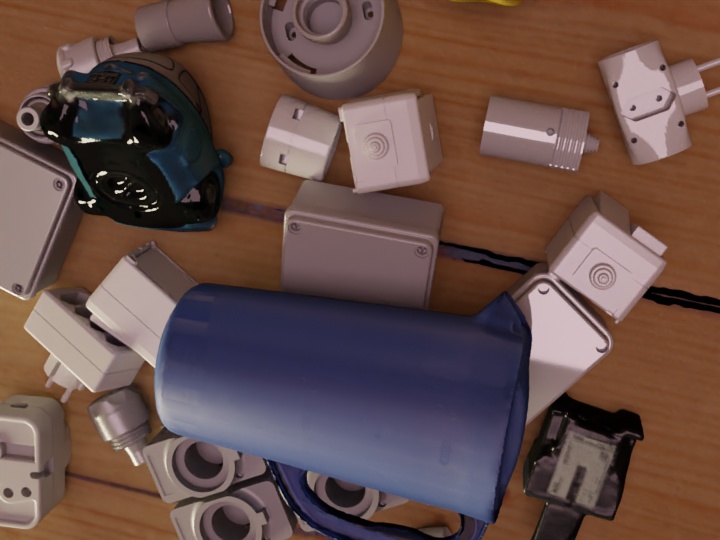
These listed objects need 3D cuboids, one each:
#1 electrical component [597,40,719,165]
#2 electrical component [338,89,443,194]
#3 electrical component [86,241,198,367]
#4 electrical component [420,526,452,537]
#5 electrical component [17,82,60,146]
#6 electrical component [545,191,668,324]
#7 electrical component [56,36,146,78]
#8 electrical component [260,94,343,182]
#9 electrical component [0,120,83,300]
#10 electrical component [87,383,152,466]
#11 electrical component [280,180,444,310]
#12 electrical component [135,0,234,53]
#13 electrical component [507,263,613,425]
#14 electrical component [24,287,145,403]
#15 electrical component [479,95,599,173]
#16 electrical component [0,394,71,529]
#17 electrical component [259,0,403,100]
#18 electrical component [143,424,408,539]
[{"bbox_3d":[0.215,-0.122,0.744,0.079,0.043,0.077,-19,99,11],"label":"electrical component"},{"bbox_3d":[0.023,-0.092,0.753,0.061,0.096,0.061,-9,101,8],"label":"electrical component"},{"bbox_3d":[-0.153,0.035,0.827,0.096,0.061,0.061,42,105,-2],"label":"electrical component"},{"bbox_3d":[0.045,0.251,0.853,0.077,0.044,0.079,-21,98,13],"label":"electrical component"},{"bbox_3d":[-0.236,-0.115,0.806,0.048,0.062,0.048,2,103,8],"label":"electrical component"},{"bbox_3d":[0.172,-0.011,0.748,0.062,0.096,0.061,36,105,-1],"label":"electrical component"},{"bbox_3d":[-0.191,-0.154,0.801,0.062,0.048,0.048,-21,99,6],"label":"electrical component"},{"bbox_3d":[-0.042,-0.095,0.785,0.047,0.055,0.055,19,105,1],"label":"electrical component"},{"bbox_3d":[-0.275,-0.050,0.830,0.109,0.056,0.108,27,105,2],"label":"electrical component"},{"bbox_3d":[-0.187,0.126,0.861,0.043,0.043,0.062,-25,96,13],"label":"electrical component"},{"bbox_3d":[0.000,0.000,0.782,0.109,0.056,0.108,11,126,6],"label":"electrical component"},{"bbox_3d":[-0.131,-0.182,0.787,0.065,0.044,0.044,-10,101,16],"label":"electrical component"},{"bbox_3d":[0.121,0.059,0.792,0.078,0.057,0.113,45,105,-3],"label":"electrical component"},{"bbox_3d":[-0.222,0.068,0.841,0.083,0.047,0.075,38,106,18],"label":"electrical component"},{"bbox_3d":[0.129,-0.096,0.763,0.081,0.043,0.043,12,104,6],"label":"electrical component"},{"bbox_3d":[-0.272,0.152,0.873,0.054,0.059,0.095,5,103,8],"label":"electrical component"},{"bbox_3d":[-0.022,-0.176,0.771,0.099,0.064,0.099,0,89,12],"label":"electrical component"},{"bbox_3d":[-0.062,0.151,0.839,0.186,0.060,0.105,-19,99,12],"label":"electrical component"}]
